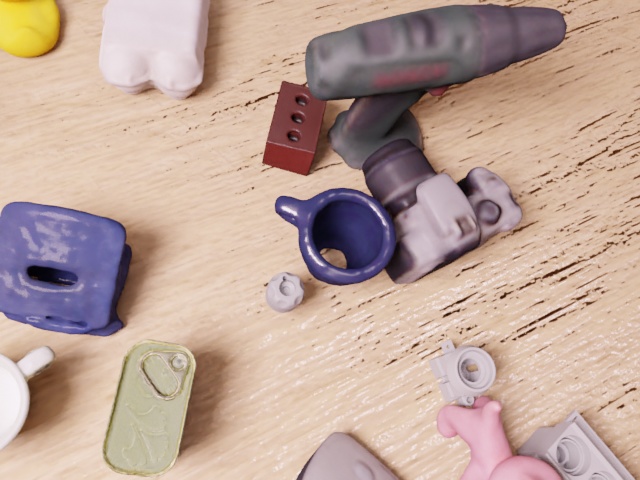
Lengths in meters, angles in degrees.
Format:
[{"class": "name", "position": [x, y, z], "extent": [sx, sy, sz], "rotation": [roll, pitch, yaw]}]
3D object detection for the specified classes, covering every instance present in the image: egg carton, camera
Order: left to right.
[{"class": "egg carton", "position": [-0.173, -0.223, 0.605], "extent": [0.107, 0.069, 0.150], "rotation": [4, 71, -11]}, {"class": "camera", "position": [0.117, -0.044, 0.592], "extent": [0.143, 0.100, 0.137], "rotation": [-26, 79, -19]}]

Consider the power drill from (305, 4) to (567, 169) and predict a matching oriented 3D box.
[{"class": "power drill", "position": [0.091, -0.150, 0.564], "extent": [0.230, 0.208, 0.075], "rotation": [-8, 73, -15]}]

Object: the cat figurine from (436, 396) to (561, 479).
[{"class": "cat figurine", "position": [0.169, 0.203, 0.510], "extent": [0.067, 0.117, 0.128], "rotation": [-14, 75, -16]}]

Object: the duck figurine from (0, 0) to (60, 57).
[{"class": "duck figurine", "position": [-0.309, -0.245, 0.574], "extent": [0.078, 0.086, 0.104], "rotation": [-21, 77, -18]}]

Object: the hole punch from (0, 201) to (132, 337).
[{"class": "hole punch", "position": [-0.223, 0.028, 0.498], "extent": [0.109, 0.091, 0.101], "rotation": [11, 70, -8]}]

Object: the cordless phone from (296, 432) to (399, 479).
[{"class": "cordless phone", "position": [0.053, 0.223, 0.442], "extent": [0.147, 0.185, 0.094], "rotation": [41, 68, 3]}]

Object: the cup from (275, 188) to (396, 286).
[{"class": "cup", "position": [0.005, 0.002, 0.555], "extent": [0.118, 0.095, 0.092], "rotation": [26, 68, -3]}]
